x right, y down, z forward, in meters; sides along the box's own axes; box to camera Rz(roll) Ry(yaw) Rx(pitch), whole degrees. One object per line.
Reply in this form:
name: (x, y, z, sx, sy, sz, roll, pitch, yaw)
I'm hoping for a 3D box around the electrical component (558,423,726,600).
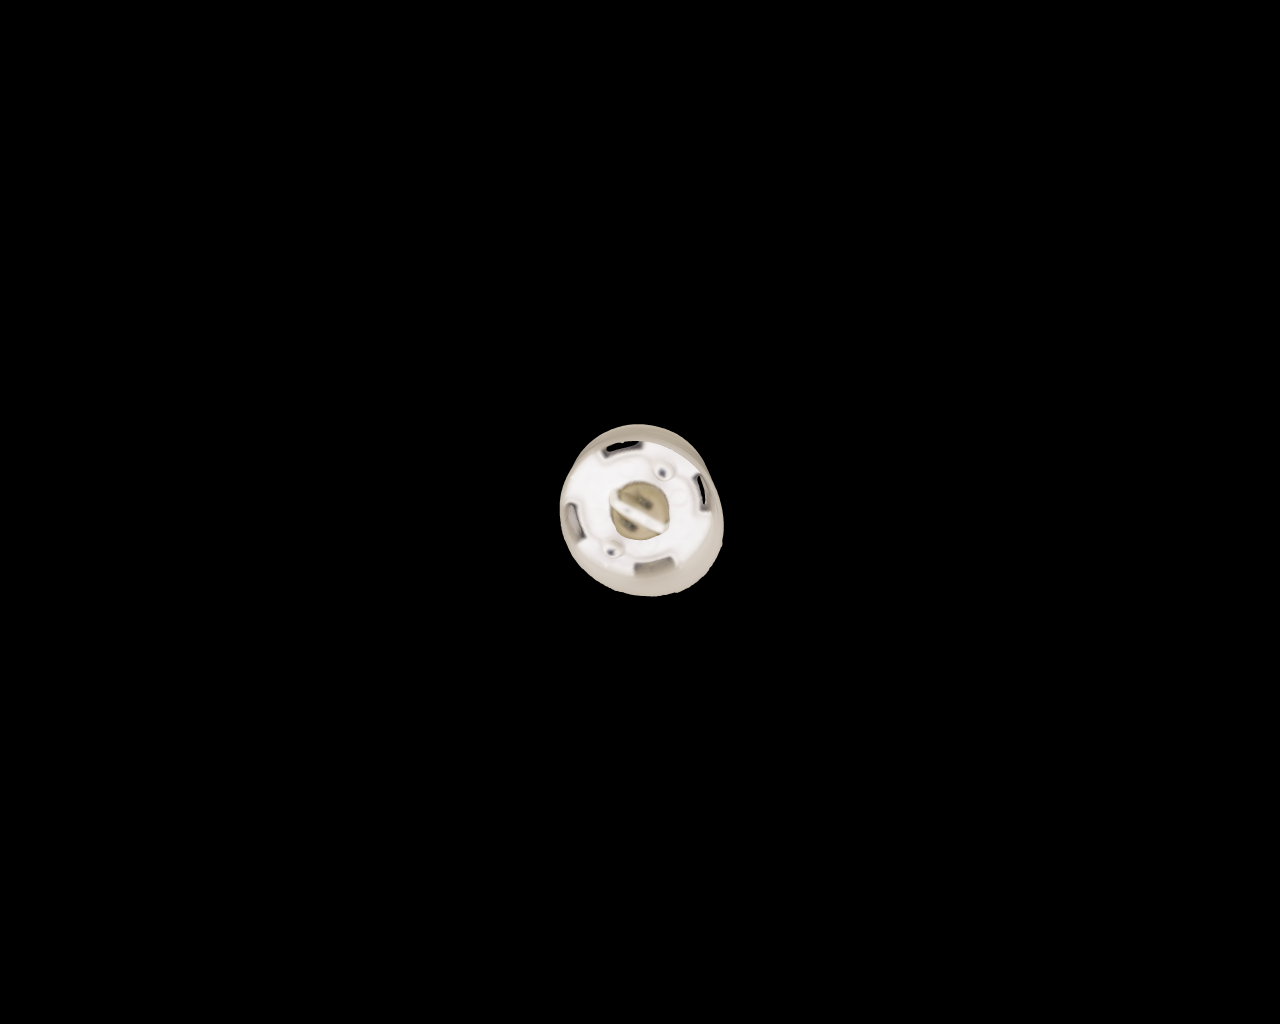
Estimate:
electrical component: (0.001, -0.003, 0.650, 0.099, 0.099, 0.064, 0, 23, 0)
